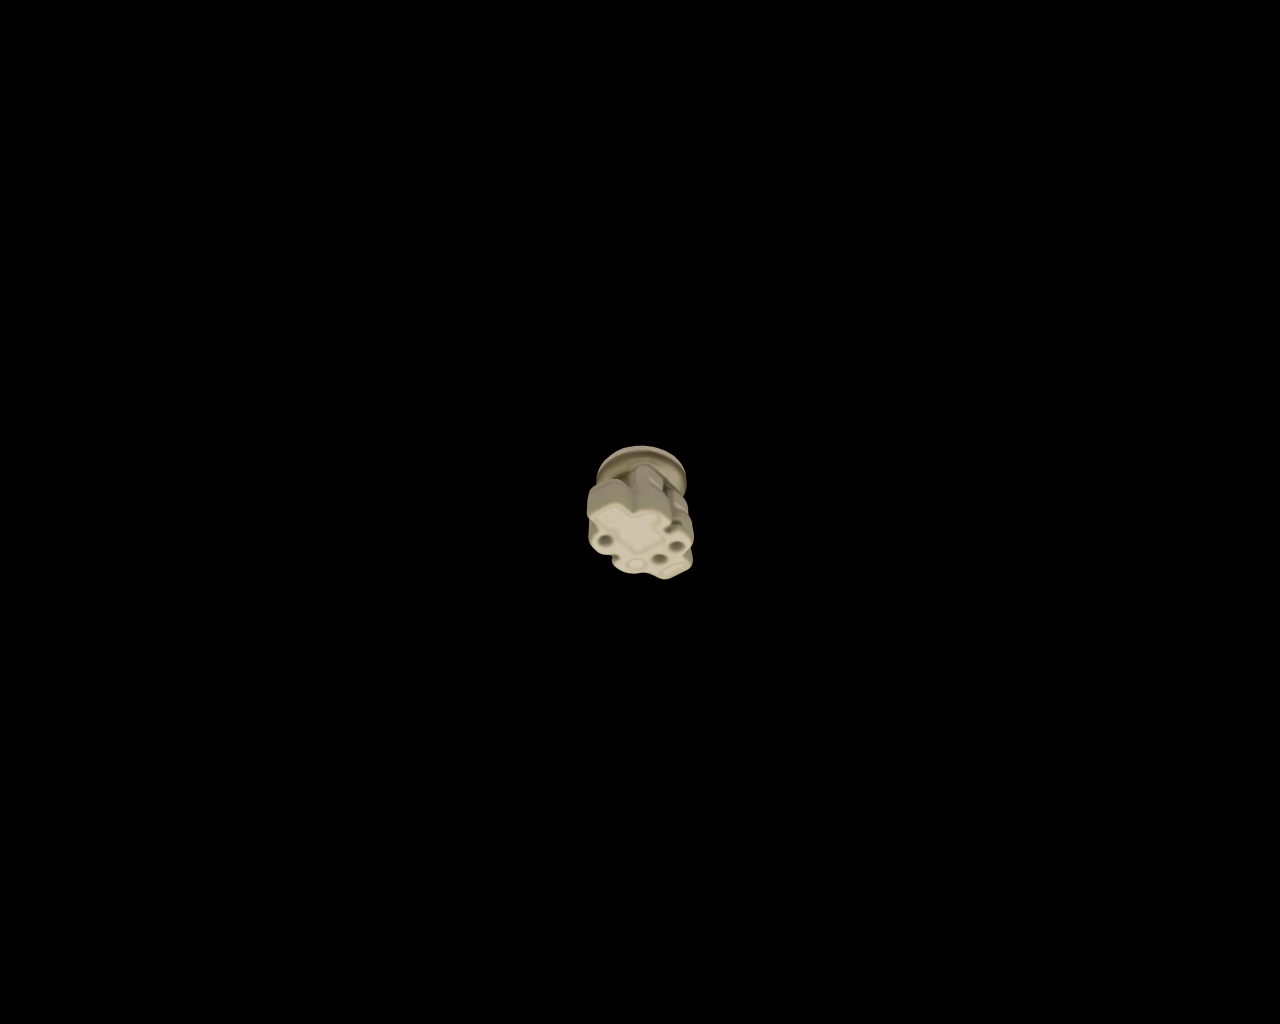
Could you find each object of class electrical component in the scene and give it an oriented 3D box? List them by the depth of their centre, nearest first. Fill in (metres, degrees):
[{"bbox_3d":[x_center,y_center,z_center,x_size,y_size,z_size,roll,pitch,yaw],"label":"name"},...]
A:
[{"bbox_3d":[0.001,-0.003,0.650,0.058,0.057,0.078,-27,-49,26],"label":"electrical component"}]
